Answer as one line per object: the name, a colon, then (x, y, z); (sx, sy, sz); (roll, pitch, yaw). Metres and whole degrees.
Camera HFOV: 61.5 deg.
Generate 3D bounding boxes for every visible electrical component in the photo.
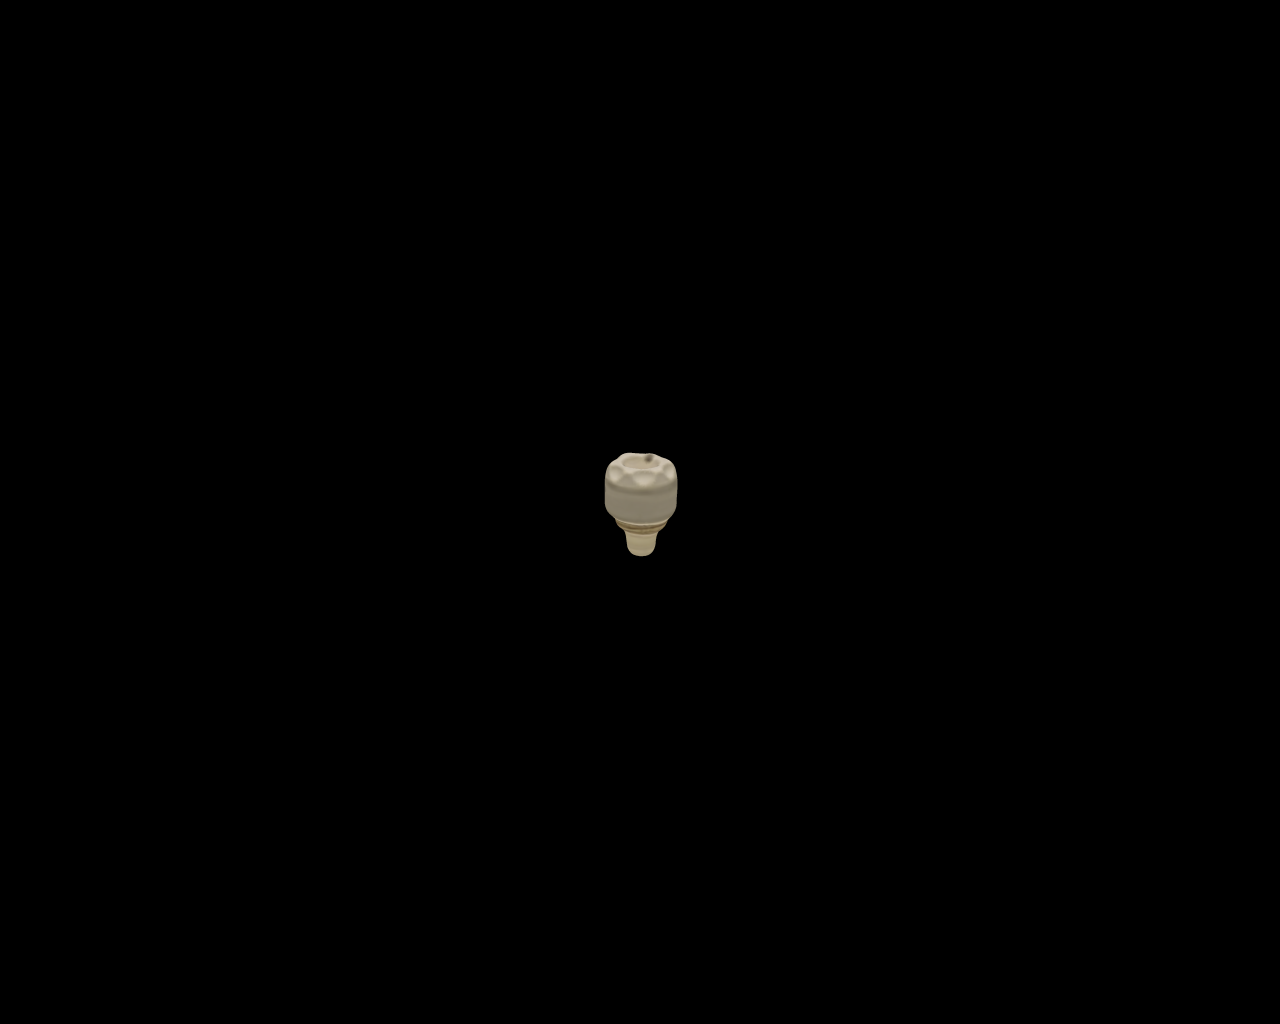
electrical component: (0.001, -0.003, 0.650); (0.043, 0.062, 0.043); (0, 22, 0)
